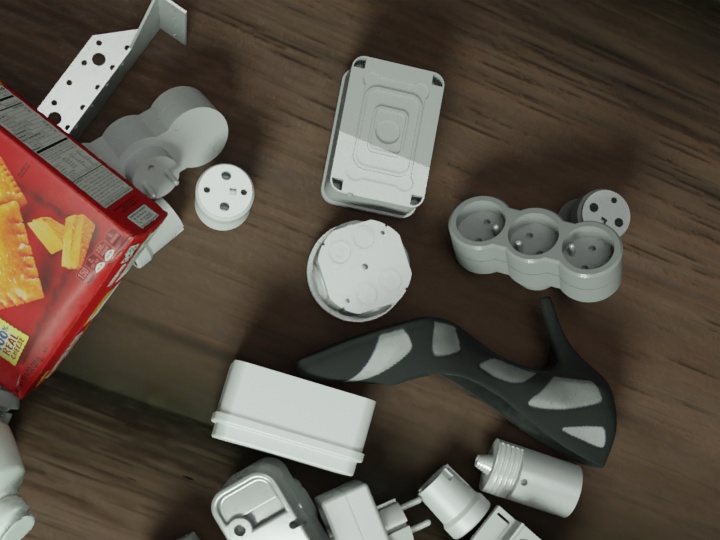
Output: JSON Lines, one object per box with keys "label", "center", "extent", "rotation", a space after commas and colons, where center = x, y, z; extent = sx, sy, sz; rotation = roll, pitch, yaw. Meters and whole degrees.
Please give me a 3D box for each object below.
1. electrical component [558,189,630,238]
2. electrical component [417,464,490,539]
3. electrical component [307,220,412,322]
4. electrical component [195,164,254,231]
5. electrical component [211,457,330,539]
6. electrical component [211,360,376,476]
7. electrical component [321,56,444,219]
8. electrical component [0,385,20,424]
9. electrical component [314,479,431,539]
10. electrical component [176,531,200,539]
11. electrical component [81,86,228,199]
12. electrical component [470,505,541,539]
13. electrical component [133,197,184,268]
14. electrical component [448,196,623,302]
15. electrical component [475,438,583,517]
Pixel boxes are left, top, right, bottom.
{"label": "electrical component", "center": [0.191, -0.041, 0.879], "extent": [0.045, 0.055, 0.045], "rotation": [1, 84, -10]}
{"label": "electrical component", "center": [0.073, 0.181, 0.844], "extent": [0.040, 0.040, 0.046], "rotation": [-44, 87, -11]}
{"label": "electrical component", "center": [0.000, 0.000, 0.846], "extent": [0.080, 0.051, 0.080], "rotation": [1, 84, -9]}
{"label": "electrical component", "center": [-0.105, -0.056, 0.832], "extent": [0.045, 0.055, 0.045], "rotation": [1, 84, -9]}
{"label": "electrical component", "center": [-0.064, 0.192, 0.803], "extent": [0.054, 0.059, 0.095], "rotation": [-31, 91, 7]}
{"label": "electrical component", "center": [-0.052, 0.113, 0.811], "extent": [0.113, 0.078, 0.057], "rotation": [17, 79, -7]}
{"label": "electrical component", "center": [0.017, -0.104, 0.856], "extent": [0.078, 0.057, 0.113], "rotation": [12, 82, -8]}
{"label": "electrical component", "center": [-0.284, 0.107, 0.785], "extent": [0.078, 0.058, 0.057], "rotation": [22, 84, -6]}
{"label": "electrical component", "center": [0.017, 0.200, 0.829], "extent": [0.076, 0.047, 0.083], "rotation": [-22, 88, -12]}
{"label": "electrical component", "center": [-0.133, 0.227, 0.798], "extent": [0.055, 0.055, 0.047], "rotation": [-31, 86, -11]}
{"label": "electrical component", "center": [-0.160, -0.078, 0.810], "extent": [0.138, 0.052, 0.073], "rotation": [-33, 48, -11]}
{"label": "electrical component", "center": [0.094, 0.252, 0.827], "extent": [0.079, 0.063, 0.121], "rotation": [41, 79, -3]}
{"label": "electrical component", "center": [-0.164, -0.031, 0.829], "extent": [0.046, 0.040, 0.040], "rotation": [-40, 91, -16]}
{"label": "electrical component", "center": [0.141, -0.009, 0.859], "extent": [0.138, 0.073, 0.052], "rotation": [16, 63, 22]}
{"label": "electrical component", "center": [0.130, 0.163, 0.853], "extent": [0.081, 0.043, 0.043], "rotation": [19, 81, -7]}
